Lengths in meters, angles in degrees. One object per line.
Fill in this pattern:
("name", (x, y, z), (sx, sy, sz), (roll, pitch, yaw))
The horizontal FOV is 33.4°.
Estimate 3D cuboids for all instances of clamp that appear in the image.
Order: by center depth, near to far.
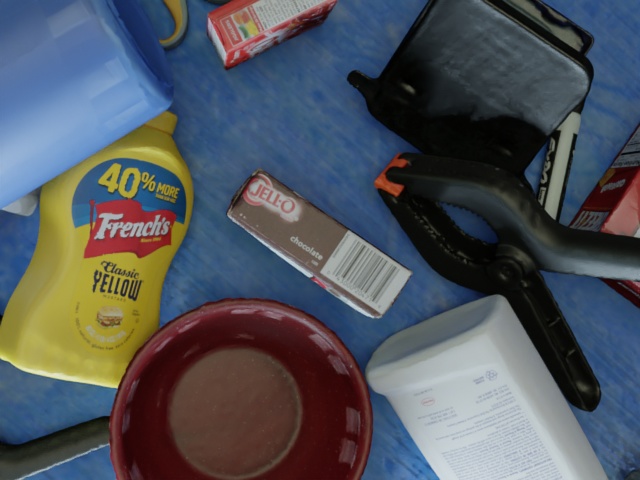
("clamp", (-0.205, 0.168, 0.668), (0.171, 0.039, 0.120), (2, 86, 1))
("clamp", (0.126, 0.019, 0.675), (0.210, 0.165, 0.036), (30, 48, 13))

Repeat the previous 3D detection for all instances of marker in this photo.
("marker", (0.159, -0.053, 0.710), (0.020, 0.020, 0.121), (13, 89, -6))

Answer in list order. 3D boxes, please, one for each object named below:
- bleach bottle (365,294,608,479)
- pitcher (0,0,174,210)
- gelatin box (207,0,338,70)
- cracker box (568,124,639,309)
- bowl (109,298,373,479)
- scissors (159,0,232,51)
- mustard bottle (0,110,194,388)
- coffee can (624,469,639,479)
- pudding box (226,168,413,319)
("bleach bottle", (0.133, 0.164, 0.684), (0.103, 0.068, 0.251), (-25, 100, 26))
("pitcher", (-0.209, -0.068, 0.575), (0.243, 0.149, 0.145), (-27, 127, 6))
("gelatin box", (-0.031, -0.135, 0.656), (0.073, 0.089, 0.030), (-27, 95, -4))
("cracker box", (0.286, -0.035, 0.696), (0.164, 0.072, 0.213), (35, 88, -4))
("bowl", (-0.051, 0.114, 0.670), (0.162, 0.055, 0.162), (0, 93, -10))
("scissors", (-0.109, -0.224, 0.683), (0.096, 0.016, 0.202), (-15, 93, -3))
("mustard bottle", (-0.127, -0.009, 0.654), (0.096, 0.058, 0.191), (17, 87, -39))
("coffee can", (0.280, 0.184, 0.682), (0.140, 0.103, 0.103), (-10, 92, -6))
("pudding box", (-0.004, 0.001, 0.660), (0.113, 0.090, 0.039), (36, 89, -5))
